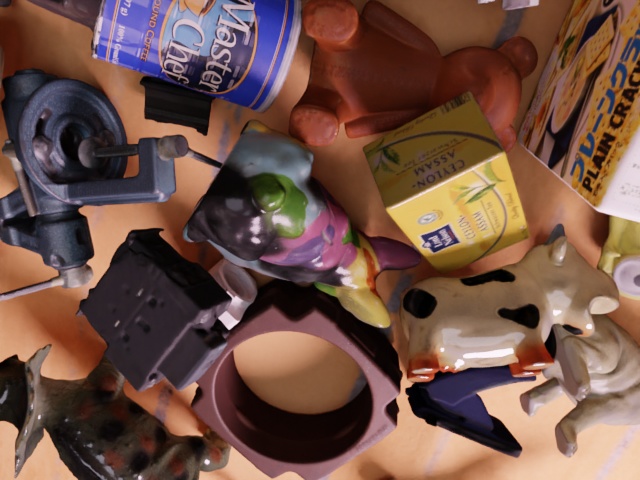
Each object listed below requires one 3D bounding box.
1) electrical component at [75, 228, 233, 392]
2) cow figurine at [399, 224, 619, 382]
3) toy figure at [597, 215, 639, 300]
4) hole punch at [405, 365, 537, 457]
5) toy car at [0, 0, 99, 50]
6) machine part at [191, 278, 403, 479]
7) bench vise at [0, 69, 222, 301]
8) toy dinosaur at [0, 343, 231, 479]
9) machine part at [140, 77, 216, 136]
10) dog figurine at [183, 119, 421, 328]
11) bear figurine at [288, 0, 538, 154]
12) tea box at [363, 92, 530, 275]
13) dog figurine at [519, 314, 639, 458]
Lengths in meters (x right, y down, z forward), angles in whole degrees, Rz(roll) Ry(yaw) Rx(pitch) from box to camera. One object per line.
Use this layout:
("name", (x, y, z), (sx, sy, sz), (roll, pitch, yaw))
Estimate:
("electrical component", (-0.151, 0.071, 0.507), (0.134, 0.058, 0.115), (42, 110, 12))
("cow figurine", (0.171, 0.060, 0.496), (0.195, 0.085, 0.127), (-7, 69, 7))
("toy figure", (0.313, -0.029, 0.495), (0.082, 0.089, 0.180), (10, 105, 35))
("hole punch", (0.155, 0.153, 0.563), (0.116, 0.142, 0.092), (17, 92, 5))
("toy car", (-0.244, -0.235, 0.487), (0.202, 0.053, 0.089), (25, 115, 3))
("machine part", (-0.026, 0.155, 0.604), (0.201, 0.087, 0.201), (-41, 102, 18))
("bench vise", (-0.222, -0.056, 0.514), (0.241, 0.129, 0.223), (-1, 91, 27))
("toy dinosaur", (-0.217, 0.239, 0.603), (0.404, 0.192, 0.131), (44, 112, -9))
("machine part", (-0.132, -0.175, 0.513), (0.084, 0.039, 0.138), (17, 114, 5))
("dog figurine", (-0.001, -0.001, 0.485), (0.219, 0.191, 0.108), (28, 78, -14))
("bear figurine", (0.085, -0.129, 0.459), (0.196, 0.132, 0.120), (16, 113, 7))
("tea box", (0.117, -0.038, 0.470), (0.098, 0.068, 0.169), (-27, 150, 17))
("dog figurine", (0.319, 0.125, 0.556), (0.191, 0.121, 0.172), (-7, 115, -5))
